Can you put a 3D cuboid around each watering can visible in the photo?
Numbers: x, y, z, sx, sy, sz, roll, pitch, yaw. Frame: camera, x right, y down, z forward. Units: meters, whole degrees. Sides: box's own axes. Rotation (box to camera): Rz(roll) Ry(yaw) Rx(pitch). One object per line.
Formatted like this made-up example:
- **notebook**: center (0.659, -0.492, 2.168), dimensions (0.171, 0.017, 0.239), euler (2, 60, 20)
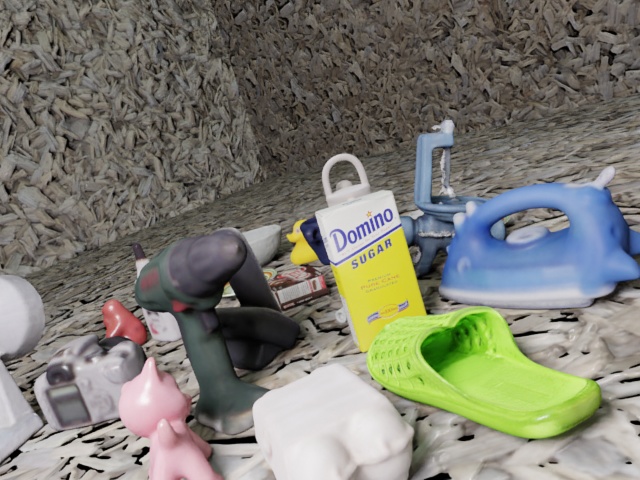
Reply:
- **watering can**: center (0.062, -0.088, 1.227), dimensions (0.101, 0.194, 0.172), euler (-22, 13, -21)

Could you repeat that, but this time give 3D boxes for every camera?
- **camera**: center (-0.286, 0.170, 0.768), dimensions (0.143, 0.101, 0.137), euler (-15, 12, 12)

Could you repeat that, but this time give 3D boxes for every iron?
- **iron**: center (0.244, -0.001, 0.693), dimensions (0.257, 0.141, 0.119), euler (-8, 15, 38)

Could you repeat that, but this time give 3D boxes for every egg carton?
- **egg carton**: center (0.005, 0.160, 0.472), dimensions (0.107, 0.069, 0.150), euler (-21, 12, -19)

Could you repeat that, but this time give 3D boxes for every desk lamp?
- **desk lamp**: center (-0.442, 0.165, 0.739), dimensions (0.117, 0.214, 0.203), euler (-15, 12, 13)

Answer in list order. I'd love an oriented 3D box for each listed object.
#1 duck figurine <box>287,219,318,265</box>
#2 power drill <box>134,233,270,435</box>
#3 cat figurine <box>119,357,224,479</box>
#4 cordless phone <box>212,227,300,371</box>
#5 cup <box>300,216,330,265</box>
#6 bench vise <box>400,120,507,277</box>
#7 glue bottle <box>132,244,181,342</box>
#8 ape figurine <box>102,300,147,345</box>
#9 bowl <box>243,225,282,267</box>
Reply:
- **duck figurine**: center (-0.022, -0.003, 1.222), dimensions (0.104, 0.086, 0.077), euler (-19, 12, -9)
- **power drill**: center (-0.118, 0.094, 0.612), dimensions (0.076, 0.208, 0.228), euler (-27, 15, -38)
- **cat figurine**: center (-0.146, 0.169, 0.529), dimensions (0.067, 0.118, 0.127), euler (-22, 13, -19)
- **cordless phone**: center (-0.119, 0.073, 0.768), dimensions (0.147, 0.185, 0.094), euler (-9, 15, 35)
- **cup**: center (0.010, 0.004, 1.121), dimensions (0.091, 0.095, 0.118), euler (-12, 13, 26)
- **bench vise**: center (0.169, -0.061, 0.884), dimensions (0.207, 0.220, 0.121), euler (-20, 12, -13)
- **glue bottle**: center (-0.279, 0.087, 0.962), dimensions (0.077, 0.173, 0.037), euler (-7, 16, 39)
- **ape figurine**: center (-0.345, 0.146, 0.987), dimensions (0.076, 0.092, 0.078), euler (-13, 13, 19)
- **bowl**: center (-0.158, 0.026, 1.309), dimensions (0.167, 0.075, 0.167), euler (-17, 12, 4)
